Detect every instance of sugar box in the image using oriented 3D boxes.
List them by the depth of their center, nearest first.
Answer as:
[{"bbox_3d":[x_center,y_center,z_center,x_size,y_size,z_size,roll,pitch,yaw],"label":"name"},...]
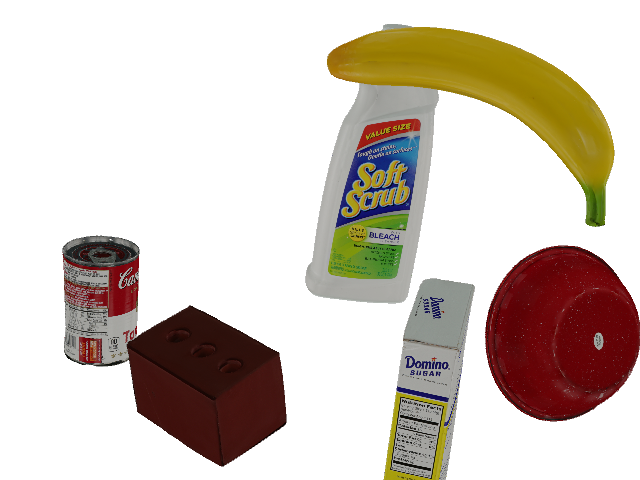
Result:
[{"bbox_3d":[0.077,0.125,0.786,0.048,0.176,0.093,8,27,11],"label":"sugar box"}]

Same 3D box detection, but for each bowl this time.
[{"bbox_3d":[0.229,0.086,0.950,0.161,0.162,0.055,0,2,-23],"label":"bowl"}]

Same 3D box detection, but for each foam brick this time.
[{"bbox_3d":[-0.066,0.083,0.615,0.078,0.051,0.052,23,38,36],"label":"foam brick"}]

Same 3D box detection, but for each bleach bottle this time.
[{"bbox_3d":[0.048,-0.070,0.970,0.102,0.251,0.068,6,21,-1],"label":"bleach bottle"}]

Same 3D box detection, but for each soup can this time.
[{"bbox_3d":[-0.200,0.055,0.968,0.068,0.102,0.068,4,20,-2],"label":"soup can"}]

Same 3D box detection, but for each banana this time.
[{"bbox_3d":[0.098,-0.087,0.634,0.198,0.069,0.037,33,-5,18],"label":"banana"}]
